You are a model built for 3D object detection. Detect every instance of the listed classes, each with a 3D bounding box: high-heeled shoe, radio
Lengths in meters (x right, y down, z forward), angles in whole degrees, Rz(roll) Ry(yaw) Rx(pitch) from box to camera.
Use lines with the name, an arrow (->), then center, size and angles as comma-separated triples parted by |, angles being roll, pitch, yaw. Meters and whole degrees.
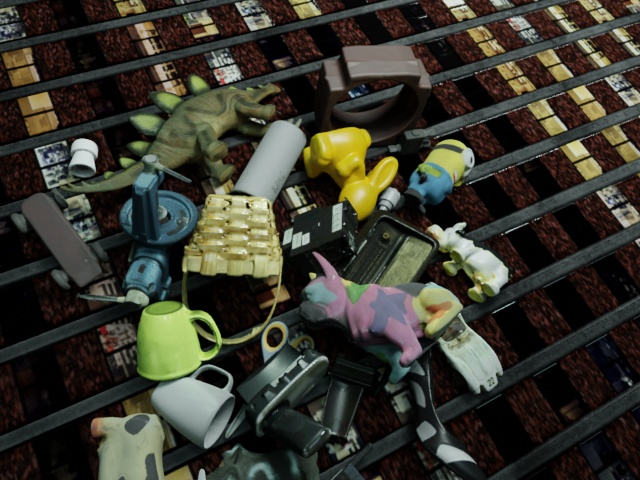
high-heeled shoe -> 0.190, 0.246, 0.823 | 0.145, 0.086, 0.249 | -47, 58, -7
radio -> 0.093, 0.063, 0.924 | 0.131, 0.073, 0.229 | 34, 62, 9

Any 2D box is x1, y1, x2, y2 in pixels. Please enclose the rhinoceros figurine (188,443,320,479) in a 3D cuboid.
rhinoceros figurine -> -0.090, 0.336, 0.752 | 0.190, 0.073, 0.112 | -14, 67, -17

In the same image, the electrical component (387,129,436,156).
electrical component -> 0.184, -0.198, 1.081 | 0.094, 0.063, 0.021 | -11, 66, -12

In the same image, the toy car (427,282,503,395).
toy car -> 0.224, 0.164, 0.904 | 0.073, 0.056, 0.202 | -29, 70, -22

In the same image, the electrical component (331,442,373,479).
electrical component -> 0.041, 0.350, 0.768 | 0.119, 0.074, 0.048 | -34, 72, -26

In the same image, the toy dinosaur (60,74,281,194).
toy dinosaur -> -0.239, -0.193, 0.992 | 0.199, 0.105, 0.471 | 33, 53, 17

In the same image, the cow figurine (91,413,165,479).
cow figurine -> -0.243, 0.334, 0.726 | 0.127, 0.085, 0.195 | -6, 63, -6

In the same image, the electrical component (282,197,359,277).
electrical component -> -0.002, -0.003, 0.916 | 0.134, 0.058, 0.115 | -20, 34, 22

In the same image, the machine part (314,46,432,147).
machine part -> 0.094, -0.270, 1.027 | 0.201, 0.200, 0.087 | -4, 61, -11

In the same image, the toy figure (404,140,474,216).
toy figure -> 0.228, -0.128, 1.044 | 0.089, 0.082, 0.180 | 44, 67, 11

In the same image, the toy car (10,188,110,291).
toy car -> -0.425, 0.000, 0.884 | 0.089, 0.053, 0.202 | -39, 71, -19

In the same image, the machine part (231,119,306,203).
machine part -> -0.092, -0.133, 0.988 | 0.079, 0.079, 0.243 | 24, 65, 4

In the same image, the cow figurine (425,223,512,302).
cow figurine -> 0.272, 0.025, 0.978 | 0.098, 0.068, 0.167 | -35, 76, -29

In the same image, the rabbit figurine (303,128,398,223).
rabbit figurine -> 0.059, -0.115, 1.008 | 0.162, 0.122, 0.173 | -11, 79, -25

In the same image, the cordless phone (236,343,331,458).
cordless phone -> -0.023, 0.225, 0.756 | 0.146, 0.184, 0.088 | -39, 109, -25

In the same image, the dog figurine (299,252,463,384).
dog figurine -> 0.078, 0.093, 0.811 | 0.219, 0.108, 0.191 | 42, 67, 16

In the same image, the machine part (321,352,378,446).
machine part -> 0.039, 0.249, 0.837 | 0.084, 0.039, 0.139 | 21, 62, 7

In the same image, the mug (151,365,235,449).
mug -> -0.185, 0.232, 0.788 | 0.107, 0.080, 0.109 | 21, 66, 13

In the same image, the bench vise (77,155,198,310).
bench vise -> -0.263, -0.017, 0.826 | 0.129, 0.240, 0.224 | 19, 45, 5
